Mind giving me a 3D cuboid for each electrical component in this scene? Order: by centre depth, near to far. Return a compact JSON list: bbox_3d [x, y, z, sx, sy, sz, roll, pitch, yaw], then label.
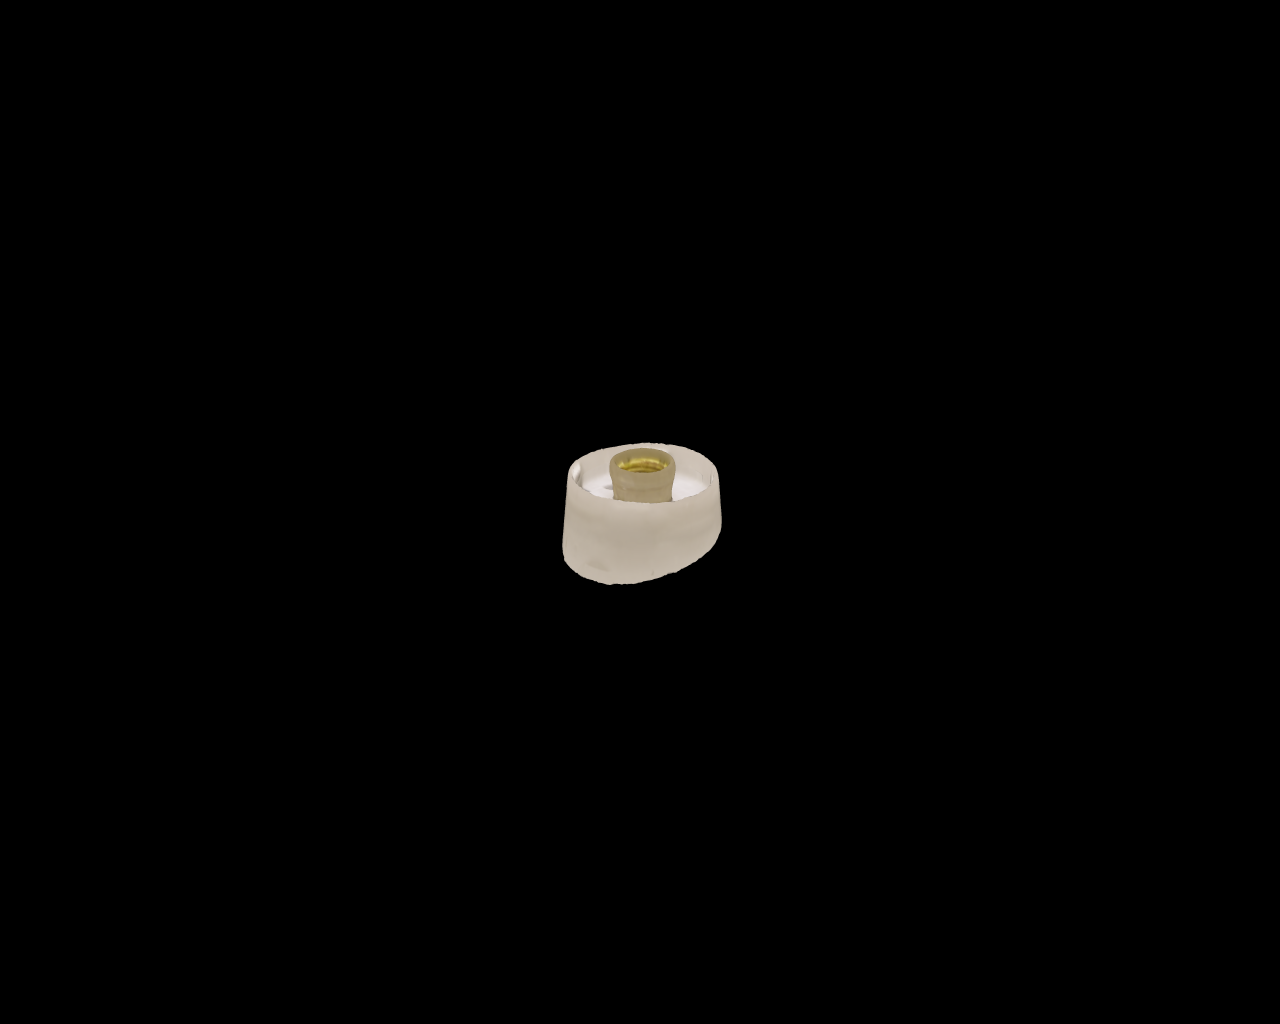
[{"bbox_3d":[0.001,-0.003,0.650,0.099,0.064,0.099,0,26,0],"label":"electrical component"}]
